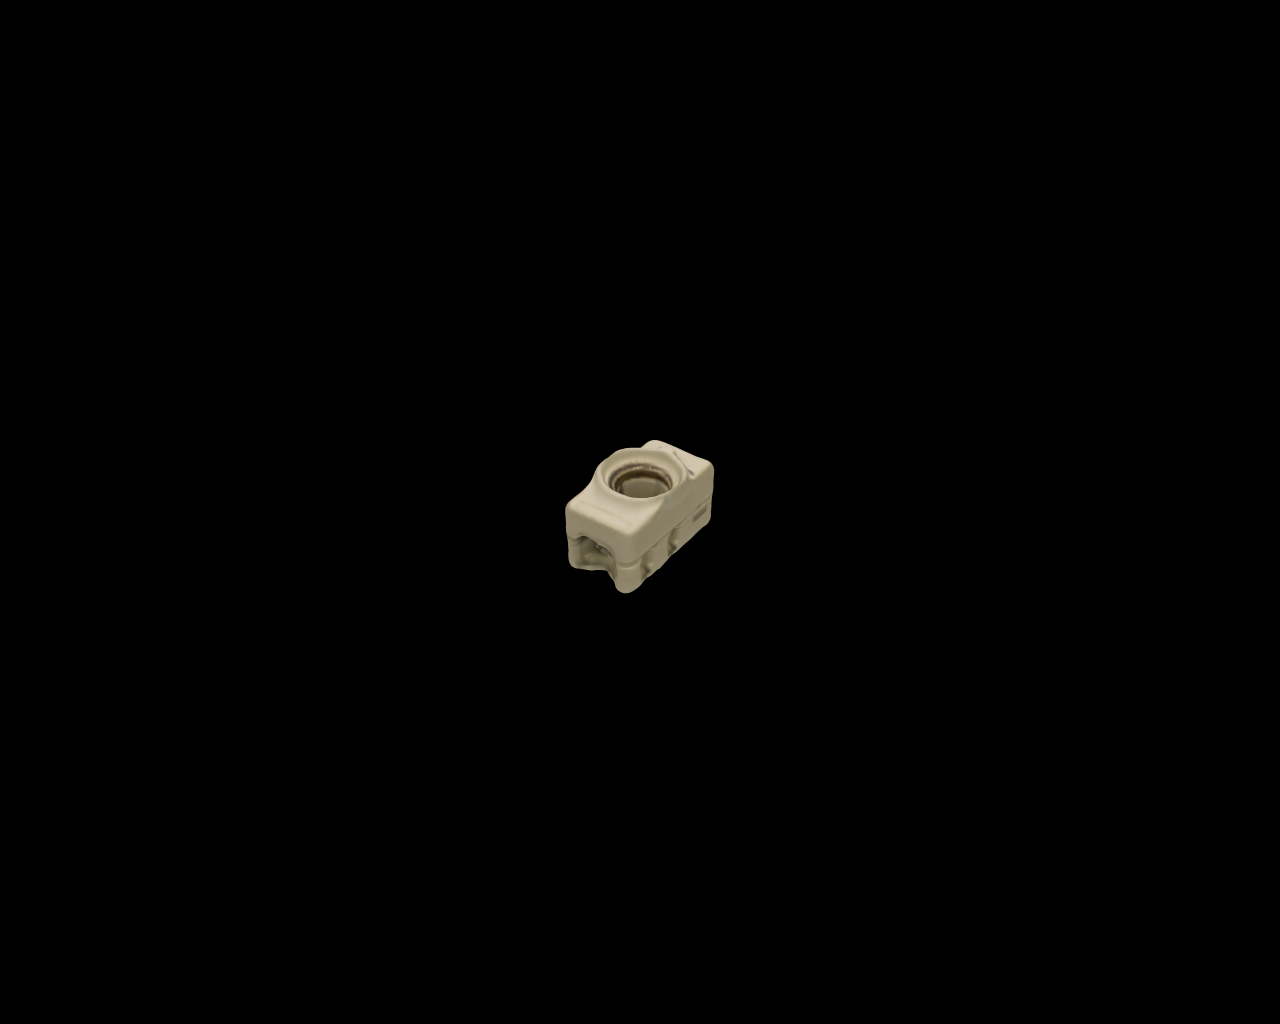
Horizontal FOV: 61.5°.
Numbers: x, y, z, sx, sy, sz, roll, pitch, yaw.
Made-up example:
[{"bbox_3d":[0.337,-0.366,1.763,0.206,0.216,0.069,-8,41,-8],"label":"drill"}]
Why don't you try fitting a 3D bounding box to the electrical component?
[{"bbox_3d":[0.001,-0.003,0.650,0.050,0.055,0.090,25,45,28],"label":"electrical component"}]
